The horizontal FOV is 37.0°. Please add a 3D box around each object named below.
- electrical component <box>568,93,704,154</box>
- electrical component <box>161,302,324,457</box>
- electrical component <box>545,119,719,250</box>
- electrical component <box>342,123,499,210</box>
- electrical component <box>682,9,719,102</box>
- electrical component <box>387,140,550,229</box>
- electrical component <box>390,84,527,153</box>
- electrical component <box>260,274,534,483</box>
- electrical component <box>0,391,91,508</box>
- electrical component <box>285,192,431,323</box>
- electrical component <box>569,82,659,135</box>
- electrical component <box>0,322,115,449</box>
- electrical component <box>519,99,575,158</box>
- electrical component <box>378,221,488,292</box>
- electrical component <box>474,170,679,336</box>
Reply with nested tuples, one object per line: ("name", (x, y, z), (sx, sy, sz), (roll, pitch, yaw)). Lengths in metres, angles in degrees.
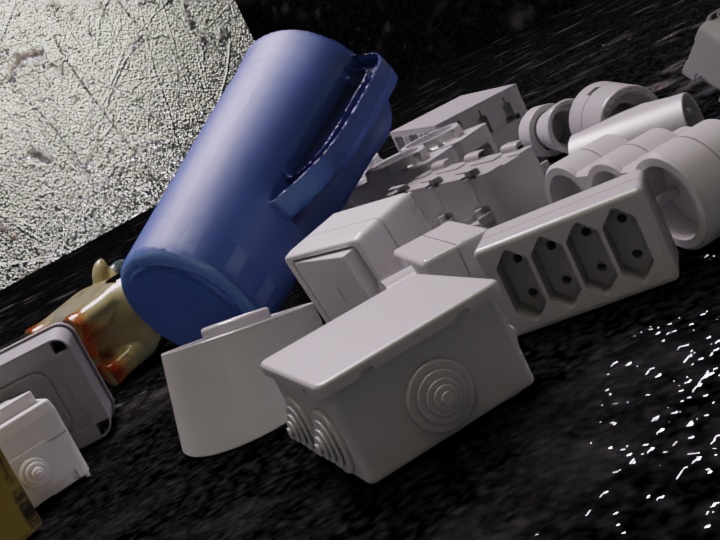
("electrical component", (0.184, -0.084, 0.692), (0.077, 0.044, 0.079), (-19, 13, 34))
("electrical component", (-0.061, 0.057, 0.601), (0.099, 0.064, 0.099), (-19, 0, 0))
("electrical component", (0.162, -0.050, 0.558), (0.074, 0.052, 0.138), (-29, 11, -16))
("electrical component", (0.023, -0.066, 0.940), (0.186, 0.060, 0.105), (-16, 15, 44))
("electrical component", (0.245, -0.132, 0.687), (0.042, 0.064, 0.081), (-30, -31, -26))
("electrical component", (0.072, -0.038, 0.685), (0.079, 0.063, 0.121), (-32, 12, -26))
("electrical component", (0.100, -0.129, 1.053), (0.089, 0.061, 0.150), (-28, 11, -11))
("electrical component", (0.015, 0.044, 0.465), (0.100, 0.048, 0.100), (-29, 11, -17))
("electrical component", (-0.211, 0.111, 0.643), (0.062, 0.061, 0.096), (-33, 13, -33))
("electrical component", (0.000, 0.000, 0.666), (0.061, 0.061, 0.096), (-43, 18, -33))
("electrical component", (0.187, -0.109, 0.780), (0.055, 0.055, 0.047), (-28, 15, -8))
("electrical component", (-0.231, 0.094, 0.726), (0.113, 0.078, 0.057), (-27, 13, -6))
("electrical component", (0.163, -0.117, 0.896), (0.045, 0.045, 0.055), (-29, 11, -16))
("electrical component", (0.035, 0.013, 0.570), (0.077, 0.047, 0.066), (-28, 11, -8))
("electrical component", (0.108, -0.014, 0.528), (0.083, 0.047, 0.075), (-22, 12, 22))
